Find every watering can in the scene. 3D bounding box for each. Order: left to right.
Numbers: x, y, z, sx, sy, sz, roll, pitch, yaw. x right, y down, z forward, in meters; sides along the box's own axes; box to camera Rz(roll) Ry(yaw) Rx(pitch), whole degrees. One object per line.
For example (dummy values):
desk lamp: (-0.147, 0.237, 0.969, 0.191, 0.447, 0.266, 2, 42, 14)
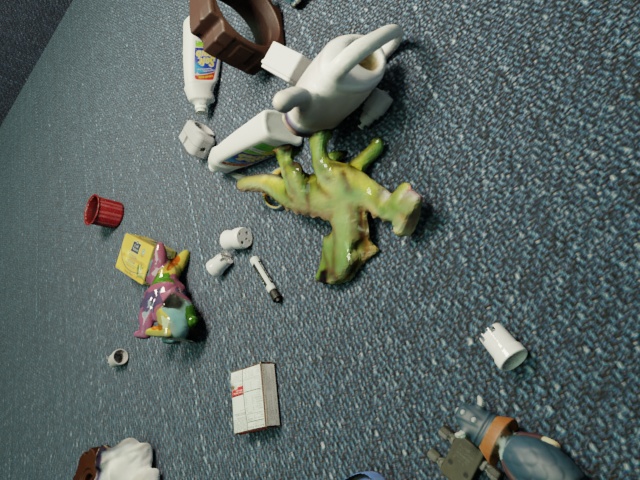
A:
watering can: (0.006, -0.240, 0.825, 0.104, 0.353, 0.221, 50, 144, -2)

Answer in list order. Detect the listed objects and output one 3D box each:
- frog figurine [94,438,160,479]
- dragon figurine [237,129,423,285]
frog figurine: (-0.390, 0.504, 1.097, 0.159, 0.121, 0.139, 11, 74, 10)
dragon figurine: (0.003, -0.044, 0.876, 0.407, 0.122, 0.245, -16, 74, 42)
